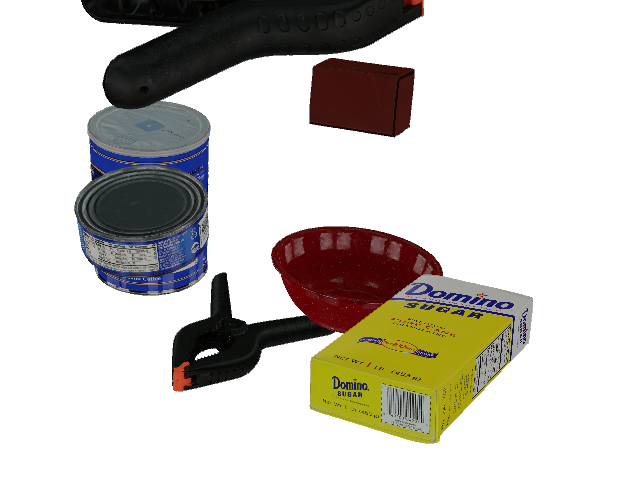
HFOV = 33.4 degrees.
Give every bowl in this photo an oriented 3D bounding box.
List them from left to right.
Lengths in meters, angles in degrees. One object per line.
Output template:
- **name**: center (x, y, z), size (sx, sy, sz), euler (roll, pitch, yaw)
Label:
- **bowl**: center (0.032, 0.043, 1.005), size (0.162, 0.055, 0.162), euler (5, 24, -2)

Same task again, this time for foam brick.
- **foam brick**: center (0.035, -0.122, 0.906), size (0.078, 0.051, 0.053), euler (11, 20, 18)

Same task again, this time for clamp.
- **clamp**: center (-0.084, 0.104, 1.149), size (0.165, 0.036, 0.209), euler (14, 29, 18)
- **clamp**: center (-0.030, -0.103, 0.503), size (0.171, 0.039, 0.120), euler (-8, 42, -3)

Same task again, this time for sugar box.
- **sugar box**: center (0.075, 0.076, 0.747), size (0.093, 0.048, 0.175), euler (12, 26, 27)

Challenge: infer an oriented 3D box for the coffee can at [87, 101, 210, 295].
- **coffee can**: center (-0.148, -0.038, 0.932), size (0.103, 0.140, 0.103), euler (3, 30, -2)

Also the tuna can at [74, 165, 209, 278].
- **tuna can**: center (-0.116, -0.013, 0.699), size (0.086, 0.034, 0.086), euler (0, 36, 0)
